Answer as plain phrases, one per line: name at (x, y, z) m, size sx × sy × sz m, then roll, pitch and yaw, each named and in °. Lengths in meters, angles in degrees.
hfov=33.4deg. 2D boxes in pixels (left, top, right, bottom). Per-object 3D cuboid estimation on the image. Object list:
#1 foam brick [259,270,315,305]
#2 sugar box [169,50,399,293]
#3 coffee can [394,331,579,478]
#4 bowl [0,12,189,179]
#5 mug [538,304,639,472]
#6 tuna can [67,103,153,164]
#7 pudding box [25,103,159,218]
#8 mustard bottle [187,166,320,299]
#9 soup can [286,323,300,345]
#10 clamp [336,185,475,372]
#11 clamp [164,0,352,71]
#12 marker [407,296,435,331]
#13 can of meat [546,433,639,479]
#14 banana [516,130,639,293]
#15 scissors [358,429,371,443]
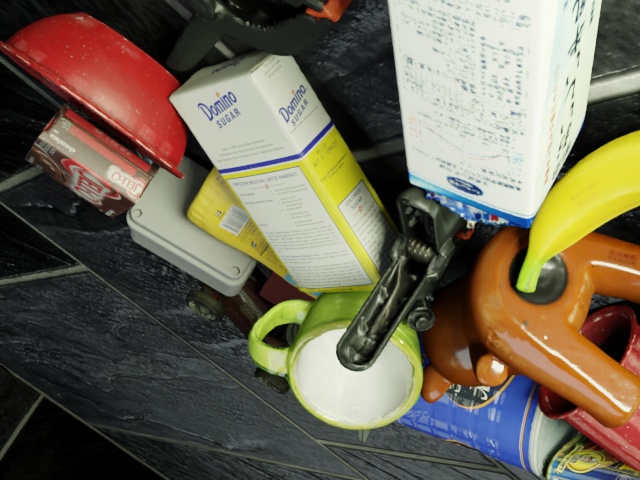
foam brick at (-0.014, 0.030, 0.922) m, size 0.051 × 0.053 × 0.078 m, roll 32°, pitch 159°, yaw -2°
sugar box at (-0.018, -0.043, 0.726) m, size 0.094 × 0.048 × 0.176 m, roll -5°, pitch 123°, yaw 48°
coffee can at (0.129, 0.116, 0.845) m, size 0.140 × 0.102 × 0.102 m, roll 16°, pitch 154°, yaw 31°
bowl at (-0.149, -0.112, 0.757) m, size 0.162 × 0.055 × 0.162 m, roll 35°, pitch 177°, yaw 2°
mug at (0.217, 0.097, 0.721) m, size 0.081 × 0.093 × 0.117 m, roll 37°, pitch 125°, yaw -11°
tuna can at (-0.171, -0.093, 0.889) m, size 0.086 × 0.033 × 0.086 m, roll 27°, pitch 158°, yaw 12°
pudding box at (-0.186, -0.061, 0.863) m, size 0.090 × 0.039 × 0.114 m, roll 37°, pitch 166°, yaw -14°
mustard bottle at (-0.005, 0.001, 0.835) m, size 0.191 × 0.058 × 0.096 m, roll 33°, pitch 140°, yaw -5°
soup can at (0.024, 0.103, 1.008) m, size 0.069 × 0.068 × 0.102 m, roll 2°, pitch 144°, yaw 51°
clamp at (0.066, 0.001, 0.669) m, size 0.039 × 0.171 × 0.120 m, roll 31°, pitch 122°, yaw 10°
clamp at (-0.060, -0.144, 0.629) m, size 0.210 × 0.036 × 0.164 m, roll 20°, pitch 159°, yaw 33°
marker at (0.064, 0.028, 0.758) m, size 0.020 × 0.020 × 0.121 m, roll 40°, pitch -162°, yaw -21°
can of meat at (0.228, 0.175, 0.787) m, size 0.084 × 0.101 × 0.057 m, roll 5°, pitch 110°, yaw 45°
banana at (0.172, -0.025, 0.544) m, size 0.037 × 0.069 × 0.198 m, roll 2°, pitch 164°, yaw -31°
scissors at (0.033, 0.112, 0.960) m, size 0.096 × 0.016 × 0.202 m, roll 21°, pitch 132°, yaw -7°
